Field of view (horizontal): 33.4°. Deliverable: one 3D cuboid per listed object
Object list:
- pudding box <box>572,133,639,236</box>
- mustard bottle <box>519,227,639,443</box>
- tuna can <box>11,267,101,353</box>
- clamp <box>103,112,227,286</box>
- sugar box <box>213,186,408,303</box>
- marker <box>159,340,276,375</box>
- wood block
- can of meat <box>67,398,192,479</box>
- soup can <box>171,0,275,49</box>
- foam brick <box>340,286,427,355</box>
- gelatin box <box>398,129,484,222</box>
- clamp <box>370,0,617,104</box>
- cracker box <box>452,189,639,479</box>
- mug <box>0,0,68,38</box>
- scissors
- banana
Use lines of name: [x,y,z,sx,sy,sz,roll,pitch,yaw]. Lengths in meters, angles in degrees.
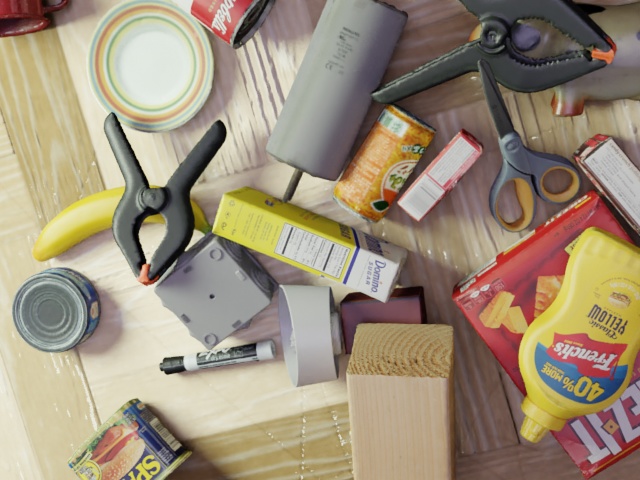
pudding box: [0.276,-0.042,0.952,0.039,0.090,0.113,-43,90,12]
mustard bottle: [0.227,0.092,0.921,0.096,0.058,0.192,28,103,1]
tuna can: [-0.271,0.072,1.095,0.086,0.033,0.086,1,98,10]
clamp: [-0.146,-0.043,1.020,0.120,0.039,0.171,-5,83,11]
sugar box: [-0.006,0.001,1.008,0.176,0.093,0.048,19,101,6]
marker: [-0.105,0.120,1.080,0.121,0.020,0.020,-10,96,11]
wood block: [0.080,0.188,0.989,0.091,0.090,0.206,0,116,10]
can of meat: [-0.197,0.224,1.092,0.102,0.057,0.084,-44,86,12]
soup can: [-0.101,-0.237,1.005,0.102,0.068,0.068,37,102,4]
foam brick: [0.063,0.076,1.026,0.078,0.053,0.051,-6,97,12]
gelatin box: [0.114,-0.061,0.987,0.030,0.073,0.089,42,102,1]
clamp: [0.144,-0.187,0.902,0.210,0.036,0.164,8,117,18]
cracker box: [0.249,0.087,0.984,0.164,0.072,0.213,-36,91,13]
mug: [-0.303,-0.247,1.036,0.117,0.093,0.081,-9,92,-18]
scissors: [0.187,-0.087,0.945,0.096,0.016,0.202,-14,134,-5]
banana: [-0.201,-0.019,1.068,0.198,0.037,0.069,-5,97,11]
